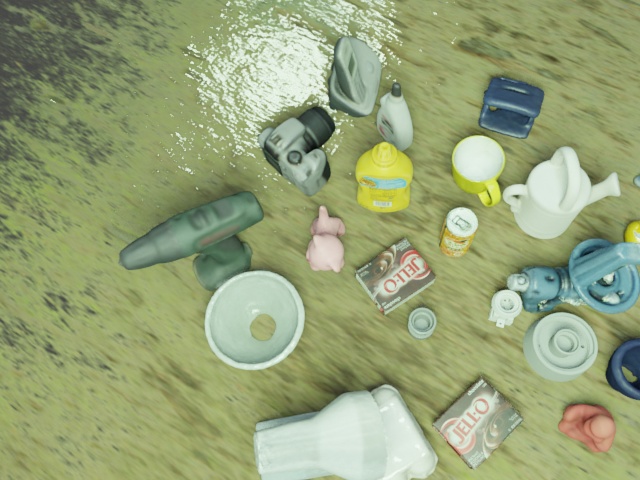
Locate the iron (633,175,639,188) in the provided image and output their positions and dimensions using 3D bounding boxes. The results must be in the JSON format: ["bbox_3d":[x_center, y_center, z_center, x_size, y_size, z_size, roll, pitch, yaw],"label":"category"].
[{"bbox_3d":[0.682,-0.105,0.949,0.258,0.141,0.119,10,71,9],"label":"iron"}]

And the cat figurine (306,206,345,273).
[{"bbox_3d":[0.009,0.004,0.984,0.067,0.118,0.128,-3,69,5],"label":"cat figurine"}]

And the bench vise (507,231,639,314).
[{"bbox_3d":[0.404,0.062,0.869,0.207,0.220,0.121,-21,69,-2],"label":"bench vise"}]

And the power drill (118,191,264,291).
[{"bbox_3d":[-0.193,0.011,0.951,0.230,0.208,0.075,-31,69,-6],"label":"power drill"}]

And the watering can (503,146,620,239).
[{"bbox_3d":[0.396,-0.084,0.939,0.173,0.194,0.101,-22,69,-3],"label":"watering can"}]

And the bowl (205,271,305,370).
[{"bbox_3d":[-0.104,0.141,0.966,0.167,0.075,0.167,-2,69,5],"label":"bowl"}]

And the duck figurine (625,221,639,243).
[{"bbox_3d":[0.570,-0.005,0.951,0.104,0.086,0.077,28,74,15],"label":"duck figurine"}]

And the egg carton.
[{"bbox_3d":[0.104,0.309,0.885,0.107,0.069,0.150,-30,70,-6],"label":"egg carton"}]

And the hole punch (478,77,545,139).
[{"bbox_3d":[0.355,-0.259,1.065,0.108,0.091,0.101,18,72,12],"label":"hole punch"}]

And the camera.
[{"bbox_3d":[-0.027,-0.181,1.066,0.137,0.101,0.143,-43,71,-11],"label":"camera"}]

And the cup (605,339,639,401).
[{"bbox_3d":[0.490,0.211,0.872,0.117,0.095,0.092,35,76,17],"label":"cup"}]

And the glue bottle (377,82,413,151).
[{"bbox_3d":[0.135,-0.229,1.030,0.037,0.173,0.078,-39,70,-9],"label":"glue bottle"}]

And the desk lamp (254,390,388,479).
[{"bbox_3d":[-0.007,0.295,0.823,0.203,0.214,0.118,-11,69,1],"label":"desk lamp"}]

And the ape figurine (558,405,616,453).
[{"bbox_3d":[0.410,0.279,0.855,0.076,0.092,0.077,-21,69,-3],"label":"ape figurine"}]

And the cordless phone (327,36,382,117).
[{"bbox_3d":[0.063,-0.333,1.070,0.094,0.185,0.147,8,70,9],"label":"cordless phone"}]
